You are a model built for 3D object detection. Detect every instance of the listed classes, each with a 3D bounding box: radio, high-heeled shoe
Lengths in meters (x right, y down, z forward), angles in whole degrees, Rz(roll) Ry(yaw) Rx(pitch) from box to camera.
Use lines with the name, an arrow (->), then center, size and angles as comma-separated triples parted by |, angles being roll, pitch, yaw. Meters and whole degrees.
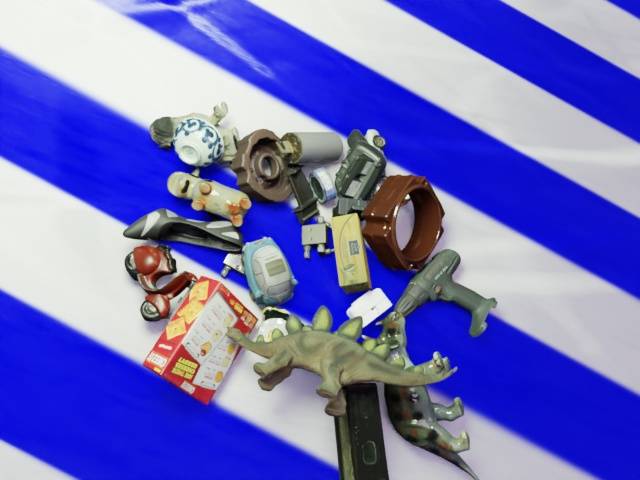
radio -> 0.082, 0.416, 1.131 | 0.073, 0.131, 0.229 | -2, 72, -15
high-heeled shoe -> -0.299, -0.002, 1.205 | 0.249, 0.086, 0.145 | -20, 58, -36

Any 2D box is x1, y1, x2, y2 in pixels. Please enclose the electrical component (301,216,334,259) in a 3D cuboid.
electrical component -> -0.003, -0.005, 1.310 | 0.078, 0.045, 0.102 | -12, 69, 13

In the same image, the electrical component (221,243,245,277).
electrical component -> -0.191, 0.053, 1.257 | 0.063, 0.021, 0.094 | 30, 68, -2

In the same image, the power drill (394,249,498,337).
power drill -> 0.313, 0.149, 1.312 | 0.207, 0.086, 0.232 | 33, 65, 8

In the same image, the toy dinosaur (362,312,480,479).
toy dinosaur -> 0.211, 0.363, 1.188 | 0.192, 0.131, 0.404 | -17, 86, 20

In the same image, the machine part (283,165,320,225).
machine part -> -0.045, -0.112, 1.307 | 0.084, 0.039, 0.138 | -30, 108, -38

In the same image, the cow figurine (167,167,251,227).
cow figurine -> -0.257, -0.107, 1.243 | 0.195, 0.127, 0.085 | 21, 101, -10

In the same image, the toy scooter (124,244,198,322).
toy scooter -> -0.339, 0.076, 1.164 | 0.135, 0.075, 0.184 | -27, 66, 2

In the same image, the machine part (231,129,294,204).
machine part -> -0.131, -0.174, 1.295 | 0.179, 0.056, 0.179 | 9, 77, -43

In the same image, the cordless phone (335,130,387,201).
cordless phone -> 0.083, -0.195, 1.366 | 0.089, 0.146, 0.184 | 15, 30, -25

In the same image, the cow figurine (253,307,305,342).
cow figurine -> -0.058, 0.212, 1.209 | 0.167, 0.068, 0.098 | 17, 62, -7

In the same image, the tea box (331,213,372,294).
tea box -> 0.074, 0.034, 1.275 | 0.068, 0.098, 0.169 | -10, 70, 10

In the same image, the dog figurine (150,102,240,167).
dog figurine -> -0.301, -0.236, 1.311 | 0.191, 0.121, 0.172 | -18, 98, 10

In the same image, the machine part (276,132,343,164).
machine part -> -0.019, -0.227, 1.324 | 0.243, 0.079, 0.079 | -15, 72, -53

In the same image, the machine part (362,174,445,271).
machine part -> 0.206, -0.041, 1.291 | 0.201, 0.087, 0.201 | -54, 129, -23

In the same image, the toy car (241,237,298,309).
toy car -> -0.110, 0.071, 1.214 | 0.109, 0.103, 0.161 | -16, 89, -25

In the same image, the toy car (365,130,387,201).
toy car -> 0.141, -0.187, 1.388 | 0.056, 0.073, 0.201 | 1, 70, -16

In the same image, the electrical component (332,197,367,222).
electrical component -> 0.076, -0.073, 1.310 | 0.075, 0.119, 0.048 | 6, 70, -8

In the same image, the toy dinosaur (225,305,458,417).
toy dinosaur -> 0.034, 0.242, 1.087 | 0.472, 0.105, 0.198 | 17, 51, 8
